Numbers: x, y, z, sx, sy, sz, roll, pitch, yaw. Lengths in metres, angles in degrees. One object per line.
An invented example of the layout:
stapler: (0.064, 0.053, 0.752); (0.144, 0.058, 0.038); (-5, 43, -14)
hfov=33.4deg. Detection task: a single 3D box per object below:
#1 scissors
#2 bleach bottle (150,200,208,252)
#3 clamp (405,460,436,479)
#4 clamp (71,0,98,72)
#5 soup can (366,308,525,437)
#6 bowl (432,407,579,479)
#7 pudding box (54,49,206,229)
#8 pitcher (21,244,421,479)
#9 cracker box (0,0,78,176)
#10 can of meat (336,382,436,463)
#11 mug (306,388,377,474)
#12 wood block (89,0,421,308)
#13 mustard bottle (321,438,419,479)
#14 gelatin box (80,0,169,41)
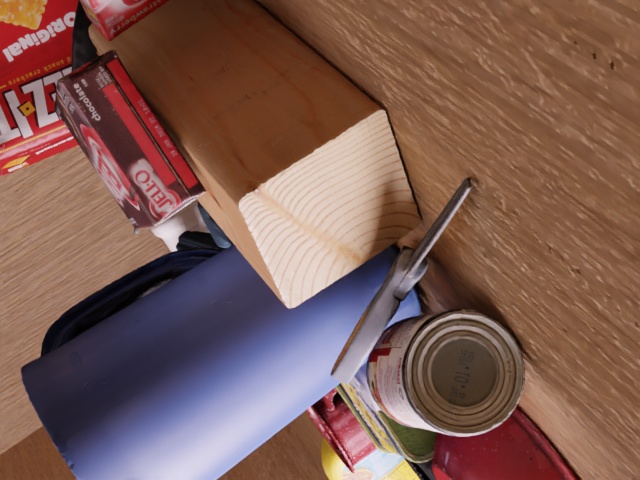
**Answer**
scissors: (0.051, 0.008, 0.572); (0.016, 0.096, 0.202); (30, 137, 2)
bleach bottle: (-0.079, 0.060, 1.173); (0.251, 0.102, 0.068); (60, 175, -16)
clamp: (0.124, 0.225, 0.914); (0.210, 0.036, 0.164); (48, 167, 44)
clamp: (-0.140, -0.166, 0.701); (0.120, 0.039, 0.171); (81, -169, -66)
soup can: (0.068, 0.074, 0.601); (0.068, 0.068, 0.102); (56, 170, 1)
bowl: (0.121, 0.166, 0.686); (0.162, 0.055, 0.162); (54, 170, 14)
pudding box: (-0.109, -0.052, 0.598); (0.090, 0.039, 0.114); (58, 169, -7)
pitcher: (-0.065, 0.067, 0.701); (0.149, 0.242, 0.145); (57, 171, -3)
cracker box: (-0.261, -0.190, 0.968); (0.072, 0.164, 0.214); (140, 106, -81)
can of meat: (0.058, 0.127, 0.858); (0.102, 0.057, 0.084); (56, 168, -4)
mug: (0.033, 0.142, 0.951); (0.093, 0.081, 0.117); (50, 169, 35)
wood block: (-0.044, -0.068, 0.615); (0.206, 0.090, 0.091); (48, 166, 43)
mustard bottle: (0.055, 0.220, 1.062); (0.191, 0.096, 0.058); (60, 170, -25)
gelatin box: (-0.089, -0.155, 0.552); (0.030, 0.089, 0.073); (50, 169, 22)
